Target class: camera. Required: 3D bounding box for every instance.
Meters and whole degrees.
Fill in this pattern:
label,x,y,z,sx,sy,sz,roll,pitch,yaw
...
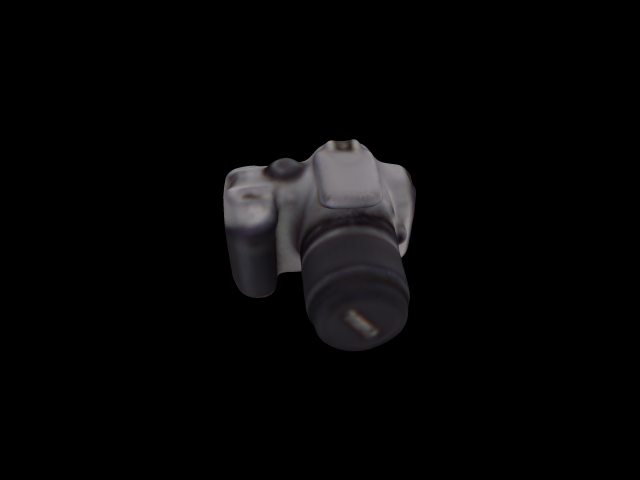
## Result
label,x,y,z,sx,sy,sz,roll,pitch,yaw
camera,0.004,0.001,0.400,0.143,0.101,0.136,-4,43,-4
